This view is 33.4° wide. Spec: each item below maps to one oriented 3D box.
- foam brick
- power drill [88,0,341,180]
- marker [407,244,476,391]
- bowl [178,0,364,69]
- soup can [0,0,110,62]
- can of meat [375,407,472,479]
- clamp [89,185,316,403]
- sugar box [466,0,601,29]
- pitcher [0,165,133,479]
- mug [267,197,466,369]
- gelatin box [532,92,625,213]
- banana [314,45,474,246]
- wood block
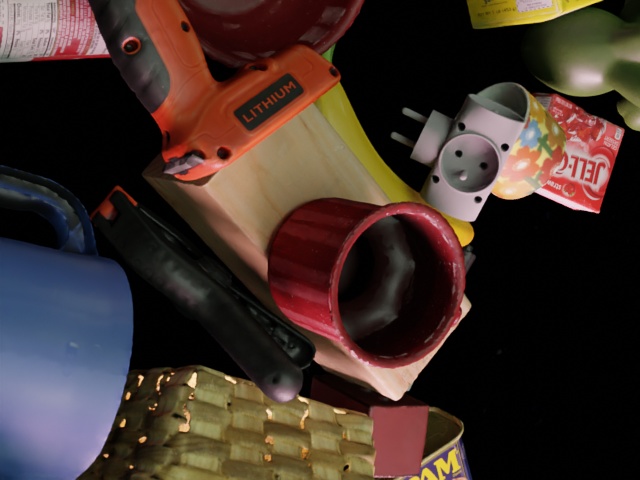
[{"bbox_3d":[0.031,0.130,0.751,0.052,0.078,0.051,7,96,-34],"label":"foam brick"},{"bbox_3d":[-0.071,-0.141,0.567,0.184,0.057,0.187,-40,103,-23],"label":"power drill"},{"bbox_3d":[0.086,0.057,0.809,0.020,0.020,0.121,33,80,-33],"label":"marker"},{"bbox_3d":[-0.046,-0.185,0.658,0.161,0.055,0.162,-6,102,-32],"label":"bowl"},{"bbox_3d":[-0.162,-0.131,0.585,0.102,0.069,0.068,-9,103,-31],"label":"soup can"},{"bbox_3d":[0.067,0.188,0.798,0.102,0.058,0.084,-28,116,-25],"label":"can of meat"},{"bbox_3d":[-0.068,0.034,0.641,0.171,0.120,0.039,38,89,-7],"label":"clamp"},{"bbox_3d":[0.203,-0.203,0.794,0.176,0.093,0.048,-26,108,-28],"label":"sugar box"},{"bbox_3d":[-0.227,0.035,0.546,0.242,0.149,0.145,18,110,-31],"label":"pitcher"},{"bbox_3d":[0.032,0.023,0.619,0.117,0.082,0.093,23,86,-34],"label":"mug"},{"bbox_3d":[0.197,-0.069,0.852,0.089,0.030,0.073,19,88,-33],"label":"gelatin box"},{"bbox_3d":[0.045,-0.047,0.753,0.069,0.037,0.197,-48,120,-17],"label":"banana"},{"bbox_3d":[-0.004,0.000,0.698,0.090,0.091,0.206,-50,120,-16],"label":"wood block"}]
